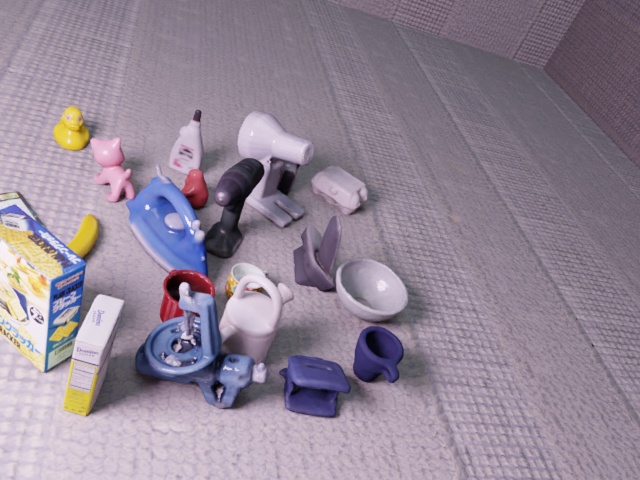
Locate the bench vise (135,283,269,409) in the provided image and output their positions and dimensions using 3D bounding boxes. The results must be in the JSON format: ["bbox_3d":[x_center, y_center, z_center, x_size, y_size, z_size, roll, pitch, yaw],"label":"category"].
[{"bbox_3d":[-0.177,0.159,0.915,0.208,0.219,0.121,9,39,-19],"label":"bench vise"}]

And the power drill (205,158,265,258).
[{"bbox_3d":[-0.185,-0.069,1.200,0.075,0.208,0.230,23,37,-1],"label":"power drill"}]

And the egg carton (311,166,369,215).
[{"bbox_3d":[0.053,-0.136,1.532,0.150,0.069,0.107,35,38,13],"label":"egg carton"}]

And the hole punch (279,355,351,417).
[{"bbox_3d":[-0.009,0.245,1.014,0.109,0.091,0.101,12,38,-16],"label":"hole punch"}]

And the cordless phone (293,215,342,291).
[{"bbox_3d":[0.011,0.004,1.241,0.094,0.185,0.147,9,39,-20],"label":"cordless phone"}]

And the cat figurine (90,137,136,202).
[{"bbox_3d":[-0.447,-0.165,1.243,0.067,0.117,0.127,-21,56,-44],"label":"cat figurine"}]

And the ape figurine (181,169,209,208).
[{"bbox_3d":[-0.287,-0.124,1.306,0.076,0.092,0.078,35,38,13],"label":"ape figurine"}]

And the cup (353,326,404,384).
[{"bbox_3d":[0.107,0.236,1.088,0.092,0.095,0.117,0,43,-29],"label":"cup"}]

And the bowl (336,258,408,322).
[{"bbox_3d":[0.103,0.120,1.243,0.168,0.074,0.167,16,38,-12],"label":"bowl"}]

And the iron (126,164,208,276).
[{"bbox_3d":[-0.284,-0.030,1.152,0.119,0.141,0.257,-18,54,-42],"label":"iron"}]

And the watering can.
[{"bbox_3d":[-0.116,0.132,1.005,0.101,0.194,0.173,25,37,1],"label":"watering can"}]

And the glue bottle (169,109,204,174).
[{"bbox_3d":[-0.307,-0.236,1.363,0.078,0.173,0.037,19,37,-8],"label":"glue bottle"}]

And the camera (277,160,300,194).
[{"bbox_3d":[-0.126,-0.209,1.494,0.137,0.101,0.143,13,38,-15],"label":"camera"}]

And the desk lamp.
[{"bbox_3d":[-0.106,-0.177,1.372,0.203,0.213,0.118,36,38,14],"label":"desk lamp"}]

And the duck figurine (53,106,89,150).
[{"bbox_3d":[-0.574,-0.271,1.327,0.078,0.086,0.104,1,43,-28],"label":"duck figurine"}]
